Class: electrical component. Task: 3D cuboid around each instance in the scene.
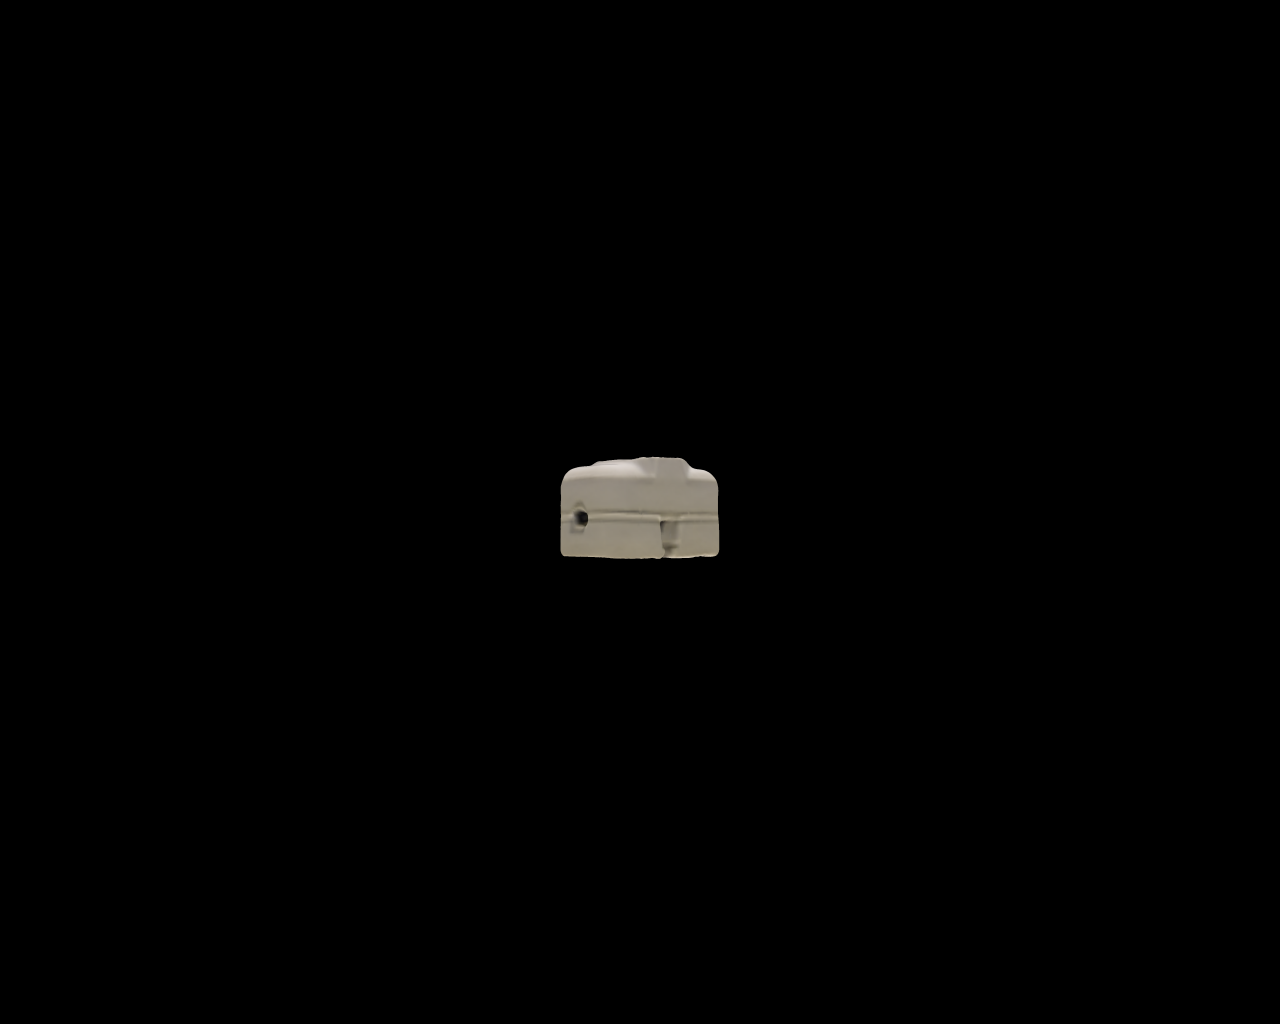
[{"bbox_3d":[0.001,-0.003,0.650,0.095,0.059,0.053,2,-3,-40],"label":"electrical component"}]
